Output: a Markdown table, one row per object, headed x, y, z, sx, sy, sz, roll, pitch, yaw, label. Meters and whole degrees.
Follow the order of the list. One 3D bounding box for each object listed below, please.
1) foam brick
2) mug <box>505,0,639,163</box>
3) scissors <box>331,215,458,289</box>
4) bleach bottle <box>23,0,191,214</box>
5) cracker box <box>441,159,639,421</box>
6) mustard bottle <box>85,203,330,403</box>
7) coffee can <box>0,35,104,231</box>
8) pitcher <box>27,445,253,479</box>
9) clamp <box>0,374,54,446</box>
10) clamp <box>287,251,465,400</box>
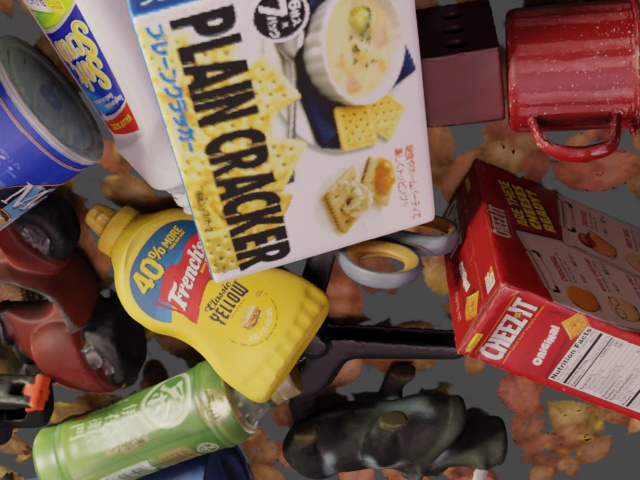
| x | y | z | sx | sy | sz | roll | pitch | yaw | label |
| --- | --- | --- | --- | --- | --- | --- | --- | --- | --- |
| 0.090 | -0.116 | 0.700 | 0.053 | 0.078 | 0.051 | -7 | 125 | 7 | foam brick |
| 0.162 | -0.101 | 0.689 | 0.081 | 0.117 | 0.093 | -2 | 155 | 10 | mug |
| -0.005 | 0.001 | 0.752 | 0.202 | 0.096 | 0.016 | 2 | 121 | 13 | scissors |
| -0.128 | -0.121 | 0.701 | 0.103 | 0.068 | 0.250 | 13 | 139 | 46 | bleach bottle |
| 0.196 | 0.045 | 0.752 | 0.213 | 0.164 | 0.072 | 21 | 120 | -11 | cracker box |
| -0.094 | 0.031 | 0.797 | 0.191 | 0.058 | 0.096 | 34 | 82 | 7 | mustard bottle |
| -0.234 | -0.057 | 0.727 | 0.140 | 0.103 | 0.102 | -34 | 117 | 11 | coffee can |
| -0.184 | 0.245 | 0.941 | 0.243 | 0.149 | 0.145 | -11 | 138 | 14 | pitcher |
| -0.267 | 0.140 | 0.877 | 0.172 | 0.039 | 0.120 | -10 | 156 | 35 | clamp |
| -0.007 | 0.063 | 0.851 | 0.210 | 0.036 | 0.164 | -26 | 109 | 23 | clamp |
